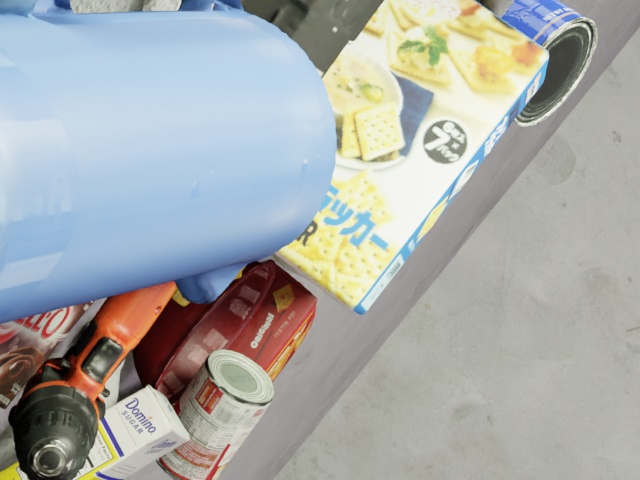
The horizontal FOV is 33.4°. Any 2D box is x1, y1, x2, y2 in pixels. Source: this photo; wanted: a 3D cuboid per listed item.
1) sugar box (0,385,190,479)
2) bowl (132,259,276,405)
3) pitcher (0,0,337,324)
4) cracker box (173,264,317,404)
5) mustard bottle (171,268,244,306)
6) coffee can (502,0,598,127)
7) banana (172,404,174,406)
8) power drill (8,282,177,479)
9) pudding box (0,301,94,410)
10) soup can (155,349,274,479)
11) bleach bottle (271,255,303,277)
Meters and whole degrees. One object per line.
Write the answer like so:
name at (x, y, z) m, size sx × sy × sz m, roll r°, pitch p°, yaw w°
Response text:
sugar box at (-0.189, 0.175, 0.807) m, size 0.176 × 0.048 × 0.093 m, roll -32°, pitch 167°, yaw -8°
bowl at (-0.108, 0.066, 0.902) m, size 0.162 × 0.055 × 0.162 m, roll -50°, pitch 169°, yaw -14°
pitcher at (-0.098, -0.046, 0.447) m, size 0.145 × 0.149 × 0.242 m, roll -41°, pitch 171°, yaw 24°
cracker box at (-0.074, 0.117, 1.103) m, size 0.164 × 0.072 × 0.214 m, roll -53°, pitch 176°, yaw -7°
mustard bottle at (-0.052, -0.029, 0.822) m, size 0.191 × 0.058 × 0.096 m, roll -51°, pitch -176°, yaw -3°
coffee can at (0.146, -0.176, 0.903) m, size 0.102 × 0.140 × 0.103 m, roll -34°, pitch 148°, yaw -25°
banana at (-0.171, 0.180, 1.002) m, size 0.070 × 0.037 × 0.197 m, roll -54°, pitch 156°, yaw 19°
power drill at (-0.126, 0.058, 0.676) m, size 0.187 × 0.057 × 0.184 m, roll -51°, pitch -166°, yaw -3°
pudding box at (-0.173, 0.040, 0.591) m, size 0.090 × 0.039 × 0.113 m, roll -51°, pitch 170°, yaw -14°
soup can at (-0.092, 0.153, 0.916) m, size 0.102 × 0.068 × 0.068 m, roll -56°, pitch 168°, yaw 22°
bleach bottle at (-0.006, 0.001, 0.949) m, size 0.250 × 0.102 × 0.068 m, roll 4°, pitch 109°, yaw -82°
